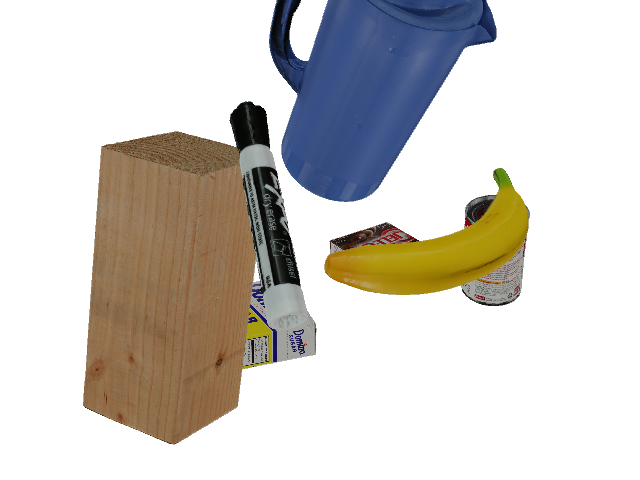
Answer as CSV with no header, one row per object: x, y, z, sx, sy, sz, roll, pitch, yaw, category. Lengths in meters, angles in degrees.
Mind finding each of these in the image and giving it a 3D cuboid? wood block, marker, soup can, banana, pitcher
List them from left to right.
-0.109,0.032,0.798,0.090,0.206,0.090,17,20,26,wood block
-0.026,-0.015,0.513,0.020,0.121,0.020,-10,-27,-5,marker
0.036,-0.155,0.982,0.144,0.149,0.243,-14,-32,-32,pitcher
0.093,0.004,0.774,0.197,0.037,0.070,-25,48,-37,banana
0.188,0.011,1.153,0.068,0.102,0.068,-1,34,1,soup can

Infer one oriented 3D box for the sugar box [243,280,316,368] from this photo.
-0.101,0.087,1.033,0.176,0.048,0.093,-12,33,-16,sugar box

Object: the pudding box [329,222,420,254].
0.084,0.016,1.620,0.113,0.039,0.090,-20,30,-27,pudding box
